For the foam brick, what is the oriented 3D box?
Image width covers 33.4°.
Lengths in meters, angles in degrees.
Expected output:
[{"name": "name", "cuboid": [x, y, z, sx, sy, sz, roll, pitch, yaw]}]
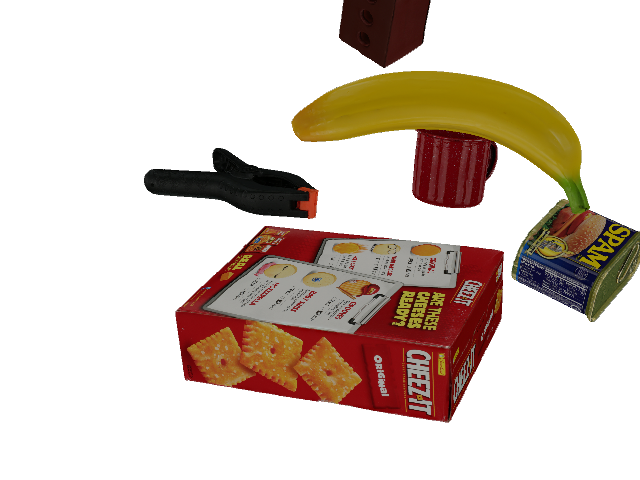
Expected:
[{"name": "foam brick", "cuboid": [0.053, -0.188, 0.851, 0.053, 0.078, 0.051, 37, 57, 23]}]

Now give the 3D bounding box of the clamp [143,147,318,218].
[{"name": "clamp", "cuboid": [-0.084, -0.052, 1.035, 0.172, 0.039, 0.120, 18, 32, 39]}]

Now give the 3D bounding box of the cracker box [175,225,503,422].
[{"name": "cracker box", "cuboid": [0.020, 0.059, 0.833, 0.214, 0.072, 0.164, 6, 26, 22]}]

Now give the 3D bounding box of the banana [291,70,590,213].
[{"name": "banana", "cuboid": [0.084, -0.075, 0.680, 0.198, 0.069, 0.037, 14, -20, 1]}]

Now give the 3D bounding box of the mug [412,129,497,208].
[{"name": "mug", "cuboid": [0.157, -0.087, 1.217, 0.117, 0.081, 0.093, -10, 23, -39]}]

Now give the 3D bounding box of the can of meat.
[{"name": "can of meat", "cuboid": [0.235, 0.015, 0.973, 0.084, 0.057, 0.101, 28, 48, 28]}]
